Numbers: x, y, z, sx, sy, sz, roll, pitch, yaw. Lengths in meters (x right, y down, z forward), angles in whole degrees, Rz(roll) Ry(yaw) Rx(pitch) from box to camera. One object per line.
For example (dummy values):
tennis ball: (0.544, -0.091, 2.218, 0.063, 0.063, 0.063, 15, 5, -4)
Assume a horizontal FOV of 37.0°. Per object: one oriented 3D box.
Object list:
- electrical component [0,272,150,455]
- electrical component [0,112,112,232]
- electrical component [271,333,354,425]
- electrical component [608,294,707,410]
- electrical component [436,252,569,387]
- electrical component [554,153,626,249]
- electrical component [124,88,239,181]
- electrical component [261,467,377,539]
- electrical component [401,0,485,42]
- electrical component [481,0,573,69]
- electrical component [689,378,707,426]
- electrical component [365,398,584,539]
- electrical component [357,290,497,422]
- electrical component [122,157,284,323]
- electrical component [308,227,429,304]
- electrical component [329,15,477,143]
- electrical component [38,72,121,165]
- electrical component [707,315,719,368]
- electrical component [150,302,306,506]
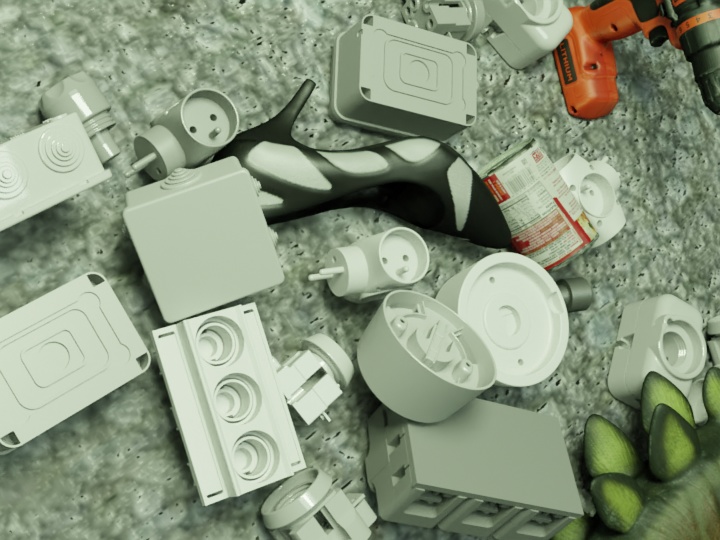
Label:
electrical component: (-0.206, 0.060, 0.700, 0.113, 0.057, 0.078, -32, 94, -31)
electrical component: (-0.223, -0.061, 0.697, 0.100, 0.100, 0.048, -32, 107, -31)
electrical component: (-0.038, 0.080, 0.797, 0.055, 0.048, 0.066, -41, 99, -23)
electrical component: (0.267, 0.073, 0.960, 0.054, 0.059, 0.095, 28, 66, -21)
electrical component: (0.109, 0.045, 0.878, 0.108, 0.060, 0.108, 7, 75, -28)
electrical component: (0.209, -0.073, 0.972, 0.077, 0.044, 0.079, 51, 60, -9)
electrical component: (-0.134, -0.089, 0.765, 0.079, 0.077, 0.044, -38, 97, -31)
electrical component: (-0.034, 0.179, 0.767, 0.078, 0.058, 0.057, -40, 101, -30)
electrical component: (0.074, -0.219, 0.930, 0.055, 0.048, 0.066, -9, 66, -30)
electrical component: (0.142, -0.236, 0.965, 0.095, 0.059, 0.053, 47, 61, -12)
electrical component: (0.345, 0.133, 0.998, 0.081, 0.043, 0.043, 23, 68, -23)
electrical component: (0.085, 0.152, 0.827, 0.150, 0.061, 0.089, 16, 44, -25)
electrical component: (0.049, 0.060, 0.785, 0.099, 0.064, 0.099, 21, 43, -20)
electrical component: (-0.110, -0.023, 0.748, 0.100, 0.048, 0.099, -20, 115, -6)
electrical component: (0.000, 0.000, 0.818, 0.079, 0.077, 0.044, -8, 81, -30)
electrical component: (0.035, -0.154, 0.887, 0.113, 0.057, 0.078, 10, 73, -27)
electrical component: (-0.193, -0.104, 0.756, 0.043, 0.043, 0.062, -38, 99, -31)
electrical component: (0.363, 0.068, 1.016, 0.078, 0.058, 0.057, -18, 90, -31)
electrical component: (-0.096, 0.093, 0.750, 0.079, 0.063, 0.121, -16, 86, -31)
